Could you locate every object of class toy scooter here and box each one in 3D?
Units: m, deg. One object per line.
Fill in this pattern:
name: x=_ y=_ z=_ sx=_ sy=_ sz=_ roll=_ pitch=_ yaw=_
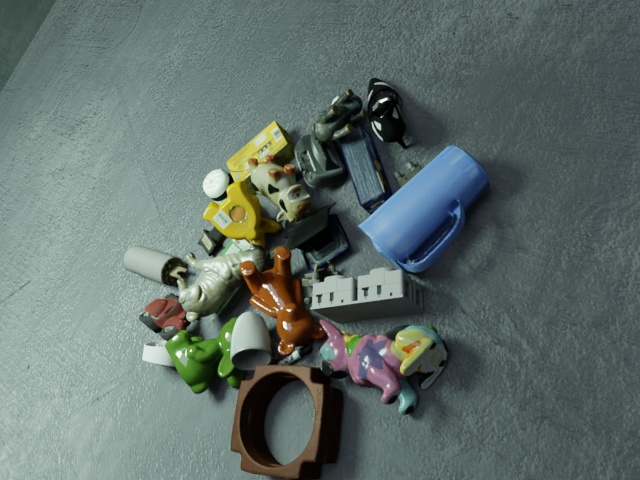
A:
toy scooter: x=-0.352 y=0.171 z=1.296 sx=0.184 sy=0.075 sz=0.135 roll=13 pitch=58 yaw=50

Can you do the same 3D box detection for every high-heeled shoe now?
high-heeled shoe: x=0.128 y=-0.297 z=1.165 sx=0.086 sy=0.145 sz=0.249 roll=-31 pitch=56 yaw=16

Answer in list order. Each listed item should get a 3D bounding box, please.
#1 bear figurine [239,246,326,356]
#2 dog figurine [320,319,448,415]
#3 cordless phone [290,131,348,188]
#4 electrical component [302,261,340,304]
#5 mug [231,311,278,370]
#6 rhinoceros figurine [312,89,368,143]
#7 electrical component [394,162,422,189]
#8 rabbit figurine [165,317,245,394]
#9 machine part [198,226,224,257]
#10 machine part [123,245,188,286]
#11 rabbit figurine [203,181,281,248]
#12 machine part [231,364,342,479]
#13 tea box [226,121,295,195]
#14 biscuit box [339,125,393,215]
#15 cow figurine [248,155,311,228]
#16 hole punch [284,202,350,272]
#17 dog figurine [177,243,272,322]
bear figurine: x=-0.076 y=0.128 z=1.108 sx=0.120 sy=0.131 sz=0.196 roll=-21 pitch=44 yaw=-14
dog figurine: x=0.098 y=0.197 z=0.977 sx=0.219 sy=0.108 sz=0.191 roll=36 pitch=91 yaw=41
cordless phone: x=-0.034 y=-0.159 z=1.261 sx=0.184 sy=0.088 sz=0.147 roll=-38 pitch=53 yaw=26
electrical component: x=0.002 y=0.086 z=1.101 sx=0.045 sy=0.102 sz=0.078 roll=-14 pitch=86 yaw=32
mug: x=-0.134 y=0.207 z=1.120 sx=0.081 sy=0.109 sz=0.107 roll=-47 pitch=37 yaw=34
rhinoceros figurine: x=0.045 y=-0.276 z=1.212 sx=0.112 sy=0.073 sz=0.190 roll=-34 pitch=16 yaw=40
electrical component: x=0.194 y=-0.119 z=1.116 sx=0.063 sy=0.021 sz=0.094 roll=-37 pitch=54 yaw=14
rabbit figurine: x=-0.224 y=0.240 z=1.162 sx=0.170 sy=0.121 sz=0.159 roll=-34 pitch=56 yaw=-3
machine part: x=-0.255 y=-0.029 z=1.355 sx=0.139 sy=0.039 sz=0.084 roll=-56 pitch=42 yaw=6
machine part: x=-0.435 y=0.065 z=1.403 sx=0.244 sy=0.079 sz=0.079 roll=13 pitch=76 yaw=35
rabbit figurine: x=-0.170 y=-0.057 z=1.254 sx=0.162 sy=0.173 sz=0.122 roll=37 pitch=92 yaw=-6
machine part: x=-0.062 y=0.343 z=1.023 sx=0.201 sy=0.087 sz=0.201 roll=-7 pitch=63 yaw=30
tea box: x=-0.142 y=-0.202 z=1.345 sx=0.169 sy=0.068 sz=0.098 roll=-37 pitch=53 yaw=15
biscuit box: x=0.101 y=-0.155 z=1.170 sx=0.063 sy=0.059 sz=0.203 roll=-28 pitch=56 yaw=22
cow figurine: x=-0.090 y=-0.110 z=1.225 sx=0.085 sy=0.127 sz=0.195 roll=-21 pitch=34 yaw=-29
hole punch: x=-0.002 y=-0.004 z=1.160 sx=0.142 sy=0.092 sz=0.116 roll=-36 pitch=21 yaw=16
dog figurine: x=-0.206 y=0.098 z=1.198 sx=0.191 sy=0.121 sz=0.172 roll=-6 pitch=70 yaw=25
